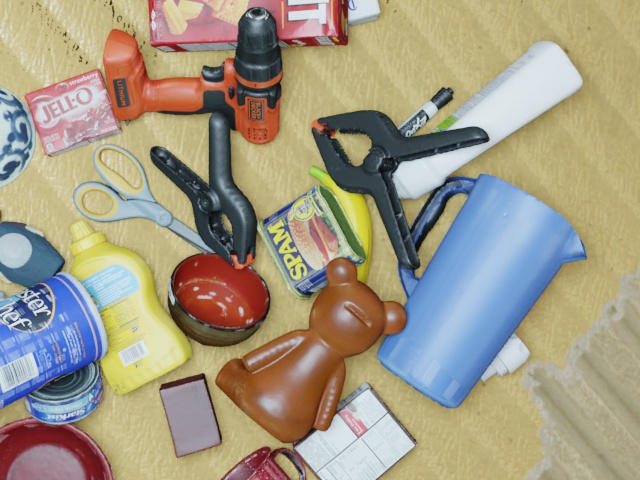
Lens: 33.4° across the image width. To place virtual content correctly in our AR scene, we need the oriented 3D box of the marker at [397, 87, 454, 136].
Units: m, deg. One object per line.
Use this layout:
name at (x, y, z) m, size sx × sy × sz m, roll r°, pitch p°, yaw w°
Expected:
marker at (0.106, -0.133, 1.221) m, size 0.121 × 0.020 × 0.020 m, roll -42°, pitch 91°, yaw -4°

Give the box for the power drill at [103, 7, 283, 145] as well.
power drill at (-0.132, -0.179, 1.139) m, size 0.187 × 0.184 × 0.057 m, roll 6°, pitch 52°, yaw 3°

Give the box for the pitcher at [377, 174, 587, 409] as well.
pitcher at (0.161, 0.053, 1.174) m, size 0.145 × 0.149 × 0.243 m, roll 34°, pitch 89°, yaw -18°

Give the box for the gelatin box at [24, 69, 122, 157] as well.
gelatin box at (-0.275, -0.141, 1.190) m, size 0.089 × 0.030 × 0.073 m, roll -20°, pitch 89°, yaw -4°

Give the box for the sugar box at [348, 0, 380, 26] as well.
sugar box at (0.002, -0.326, 1.207) m, size 0.093 × 0.048 × 0.176 m, roll -14°, pitch 92°, yaw -1°

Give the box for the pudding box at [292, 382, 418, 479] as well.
pudding box at (0.039, 0.230, 1.196) m, size 0.113 × 0.039 × 0.090 m, roll -39°, pitch 92°, yaw -2°

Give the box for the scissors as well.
scissors at (-0.195, -0.018, 1.199) m, size 0.096 × 0.016 × 0.202 m, roll -40°, pitch 91°, yaw -3°

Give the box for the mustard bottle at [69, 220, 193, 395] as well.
mustard bottle at (-0.223, 0.066, 1.172) m, size 0.096 × 0.058 × 0.191 m, roll -28°, pitch 90°, yaw 14°

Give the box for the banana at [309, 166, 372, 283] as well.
banana at (0.026, 0.014, 1.205) m, size 0.070 × 0.037 × 0.198 m, roll -3°, pitch 85°, yaw 24°

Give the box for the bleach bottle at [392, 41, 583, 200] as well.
bleach bottle at (0.169, -0.123, 1.195) m, size 0.251 × 0.102 × 0.068 m, roll -36°, pitch 97°, yaw 4°

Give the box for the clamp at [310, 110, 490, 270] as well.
clamp at (0.076, -0.089, 1.151) m, size 0.210 × 0.036 × 0.165 m, roll 42°, pitch 105°, yaw 33°

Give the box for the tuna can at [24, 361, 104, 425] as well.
tuna can at (-0.278, 0.157, 1.152) m, size 0.086 × 0.086 × 0.034 m, roll -2°, pitch 127°, yaw -4°

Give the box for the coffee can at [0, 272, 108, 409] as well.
coffee can at (-0.306, 0.107, 1.102) m, size 0.140 × 0.103 × 0.103 m, roll -27°, pitch 90°, yaw -31°

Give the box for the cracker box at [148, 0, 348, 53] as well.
cracker box at (-0.080, -0.292, 1.157) m, size 0.214 × 0.072 × 0.164 m, roll 0°, pitch 93°, yaw 11°

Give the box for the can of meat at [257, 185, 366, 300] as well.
can of meat at (-0.008, 0.002, 1.169) m, size 0.084 × 0.057 × 0.102 m, roll -32°, pitch 74°, yaw 17°

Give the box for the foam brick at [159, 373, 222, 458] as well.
foam brick at (-0.142, 0.193, 1.178) m, size 0.053 × 0.051 × 0.078 m, roll -14°, pitch 90°, yaw -5°

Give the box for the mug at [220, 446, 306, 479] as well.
mug at (-0.058, 0.280, 1.170) m, size 0.081 × 0.093 × 0.117 m, roll 50°, pitch 49°, yaw -6°

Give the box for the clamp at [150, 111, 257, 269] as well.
clamp at (-0.124, -0.048, 1.175) m, size 0.039 × 0.120 × 0.171 m, roll -22°, pitch 98°, yaw -45°

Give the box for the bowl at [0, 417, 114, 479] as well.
bowl at (-0.302, 0.270, 1.163) m, size 0.162 × 0.055 × 0.162 m, roll 0°, pitch 88°, yaw -4°
